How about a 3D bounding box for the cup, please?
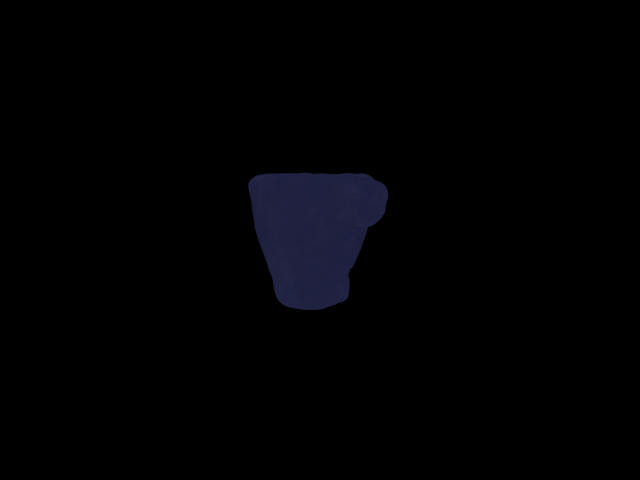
[{"bbox_3d":[0.004,0.001,0.400,0.092,0.095,0.117,-4,6,-39],"label":"cup"}]
